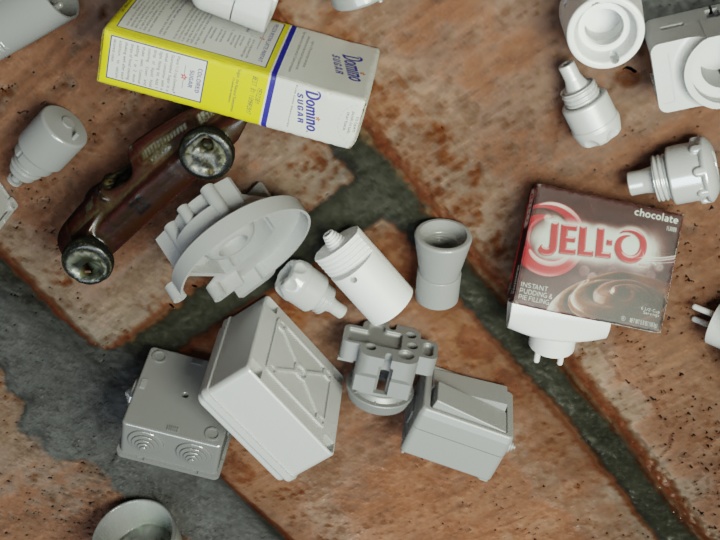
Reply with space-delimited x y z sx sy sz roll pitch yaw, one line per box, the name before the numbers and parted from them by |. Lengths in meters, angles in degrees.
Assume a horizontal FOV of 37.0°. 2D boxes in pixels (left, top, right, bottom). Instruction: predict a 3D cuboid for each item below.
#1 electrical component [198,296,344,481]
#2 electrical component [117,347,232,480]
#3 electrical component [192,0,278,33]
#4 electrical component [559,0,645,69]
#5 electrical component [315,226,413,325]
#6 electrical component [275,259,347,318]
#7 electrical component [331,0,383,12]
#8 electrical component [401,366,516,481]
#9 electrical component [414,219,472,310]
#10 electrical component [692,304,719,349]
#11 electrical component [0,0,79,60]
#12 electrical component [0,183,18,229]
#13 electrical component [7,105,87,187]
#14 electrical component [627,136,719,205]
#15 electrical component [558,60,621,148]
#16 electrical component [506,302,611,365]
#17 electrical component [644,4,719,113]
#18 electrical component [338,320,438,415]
electrical component | -0.069 0.095 0.876 0.056 0.108 0.108 -32 113 21
electrical component | -0.149 0.119 0.908 0.100 0.099 0.048 14 136 -2
electrical component | -0.075 -0.214 0.709 0.059 0.053 0.095 20 123 -6
electrical component | 0.161 -0.165 0.713 0.055 0.047 0.055 3 123 5
electrical component | 0.000 0.000 0.843 0.043 0.043 0.081 -32 113 24
electrical component | -0.037 0.019 0.866 0.061 0.035 0.035 35 121 -25
electrical component | -0.008 -0.208 0.712 0.040 0.040 0.078 -12 121 15
electrical component | 0.090 0.127 0.902 0.096 0.061 0.061 20 123 -5
electrical component | 0.062 -0.002 0.837 0.044 0.044 0.065 6 128 4
electrical component | 0.293 0.048 0.830 0.079 0.044 0.077 25 157 29
electrical component | -0.244 -0.179 0.760 0.081 0.043 0.043 -23 117 21
electrical component | -0.326 -0.063 0.834 0.061 0.061 0.096 -18 119 18
electrical component | -0.242 -0.091 0.818 0.040 0.040 0.078 42 119 -18
electrical component | 0.224 -0.068 0.771 0.062 0.048 0.048 -10 121 22
electrical component | 0.157 -0.118 0.752 0.035 0.035 0.061 -23 114 21
electrical component | 0.154 0.043 0.850 0.077 0.044 0.079 6 123 3
electrical component | 0.239 -0.142 0.713 0.089 0.055 0.050 -11 121 14
electrical component | 0.020 0.082 0.886 0.078 0.058 0.057 12 120 0
